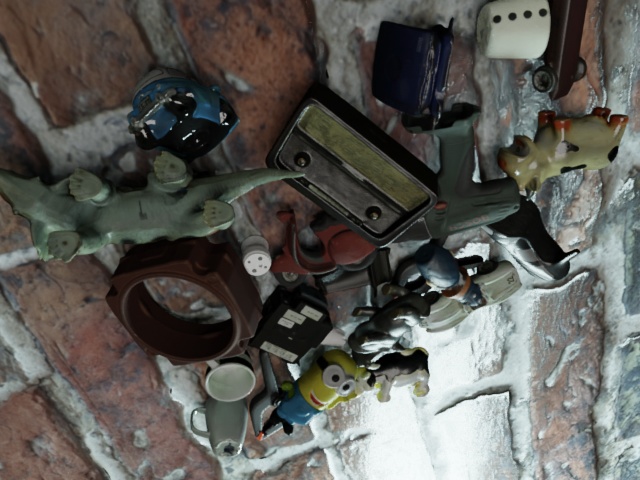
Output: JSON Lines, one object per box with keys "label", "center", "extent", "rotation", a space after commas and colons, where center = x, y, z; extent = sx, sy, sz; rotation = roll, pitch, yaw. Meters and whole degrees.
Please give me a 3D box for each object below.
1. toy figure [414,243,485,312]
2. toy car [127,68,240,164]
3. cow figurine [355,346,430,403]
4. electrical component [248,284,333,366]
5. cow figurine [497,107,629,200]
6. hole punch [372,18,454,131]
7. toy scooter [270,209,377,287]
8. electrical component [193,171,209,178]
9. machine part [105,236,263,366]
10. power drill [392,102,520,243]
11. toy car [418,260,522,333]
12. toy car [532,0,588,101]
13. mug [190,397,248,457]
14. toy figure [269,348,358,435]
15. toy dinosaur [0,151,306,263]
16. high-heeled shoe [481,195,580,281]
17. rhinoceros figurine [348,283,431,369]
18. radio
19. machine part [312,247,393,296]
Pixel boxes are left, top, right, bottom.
{"label": "toy figure", "center": [0.219, 0.061, 0.897], "extent": [0.064, 0.058, 0.154], "rotation": [-39, 123, 18]}
{"label": "toy car", "center": [-0.189, -0.169, 0.698], "extent": [0.109, 0.161, 0.103], "rotation": [-38, 75, 18]}
{"label": "cow figurine", "center": [0.127, 0.253, 1.026], "extent": [0.167, 0.068, 0.098], "rotation": [-4, 114, -13]}
{"label": "electrical component", "center": [-0.046, 0.143, 0.935], "extent": [0.115, 0.058, 0.134], "rotation": [31, 109, -27]}
{"label": "cow figurine", "center": [0.373, -0.137, 0.848], "extent": [0.195, 0.086, 0.127], "rotation": [-8, 114, -8]}
{"label": "hole punch", "center": [0.124, -0.233, 0.727], "extent": [0.092, 0.116, 0.142], "rotation": [5, 118, -6]}
{"label": "toy scooter", "center": [-0.002, -0.003, 0.852], "extent": [0.184, 0.075, 0.135], "rotation": [-18, 122, 4]}
{"label": "electrical component", "center": [-0.182, -0.073, 0.804], "extent": [0.094, 0.021, 0.063], "rotation": [-10, 120, -1]}
{"label": "machine part", "center": [-0.206, 0.096, 0.829], "extent": [0.201, 0.087, 0.201], "rotation": [-13, 124, 16]}
{"label": "power drill", "center": [0.179, -0.094, 0.821], "extent": [0.232, 0.086, 0.207], "rotation": [-8, 114, 17]}
{"label": "toy car", "center": [0.267, 0.104, 0.976], "extent": [0.202, 0.056, 0.073], "rotation": [-30, 121, 6]}
{"label": "toy car", "center": [0.343, -0.300, 0.757], "extent": [0.089, 0.053, 0.201], "rotation": [-28, 128, -30]}
{"label": "mug", "center": [-0.183, 0.341, 0.991], "extent": [0.109, 0.107, 0.080], "rotation": [11, 115, -19]}
{"label": "toy figure", "center": [-0.012, 0.269, 0.968], "extent": [0.180, 0.089, 0.082], "rotation": [-42, 130, 15]}
{"label": "toy dinosaur", "center": [-0.234, -0.045, 0.731], "extent": [0.405, 0.192, 0.131], "rotation": [-4, 94, -14]}
{"label": "high-heeled shoe", "center": [0.333, -0.007, 0.940], "extent": [0.249, 0.145, 0.086], "rotation": [30, 73, 2]}
{"label": "rhinoceros figurine", "center": [0.114, 0.155, 0.951], "extent": [0.112, 0.073, 0.190], "rotation": [16, 128, -34]}
{"label": "radio", "center": [0.044, -0.100, 0.764], "extent": [0.229, 0.073, 0.131], "rotation": [36, 124, -11]}
{"label": "machine part", "center": [0.058, 0.060, 0.919], "extent": [0.139, 0.039, 0.084], "rotation": [-15, 126, -8]}
